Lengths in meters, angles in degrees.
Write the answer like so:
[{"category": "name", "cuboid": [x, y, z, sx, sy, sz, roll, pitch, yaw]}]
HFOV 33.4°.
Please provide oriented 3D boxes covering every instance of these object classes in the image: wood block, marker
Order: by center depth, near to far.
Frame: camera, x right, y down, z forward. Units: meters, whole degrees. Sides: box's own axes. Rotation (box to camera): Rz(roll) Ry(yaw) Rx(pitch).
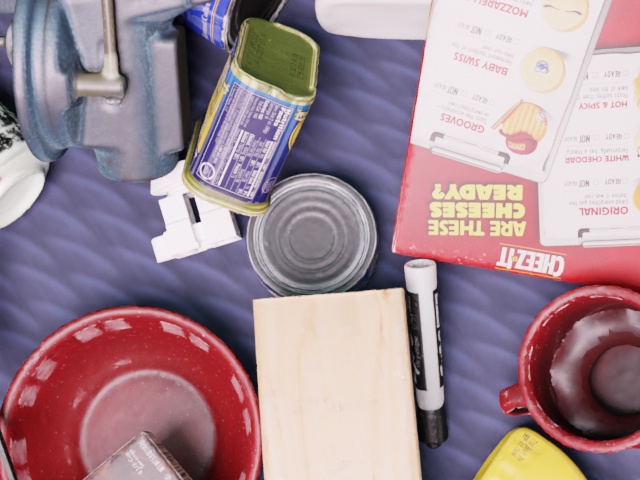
[{"category": "wood block", "cuboid": [0.015, 0.139, 0.628, 0.090, 0.091, 0.206, -5, 79, 2]}, {"category": "marker", "cuboid": [0.065, 0.071, 0.649, 0.020, 0.020, 0.121, -5, 107, 3]}]

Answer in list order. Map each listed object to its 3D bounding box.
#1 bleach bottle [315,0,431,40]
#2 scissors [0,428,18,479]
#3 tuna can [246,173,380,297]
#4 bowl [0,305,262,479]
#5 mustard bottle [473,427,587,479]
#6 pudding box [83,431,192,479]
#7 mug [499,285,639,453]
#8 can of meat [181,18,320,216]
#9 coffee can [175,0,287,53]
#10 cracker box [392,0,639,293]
[{"category": "bleach bottle", "cuboid": [0.052, -0.263, 0.716, 0.102, 0.068, 0.251, 3, 77, 4]}, {"category": "scissors", "cuboid": [-0.209, 0.057, 0.633, 0.016, 0.096, 0.202, -15, 42, -26]}, {"category": "tuna can", "cuboid": [-0.004, 0.001, 0.684, 0.086, 0.034, 0.086, -1, 79, 4]}, {"category": "bowl", "cuboid": [-0.112, 0.123, 0.658, 0.162, 0.055, 0.162, -1, 80, 4]}, {"category": "mustard bottle", "cuboid": [0.167, 0.201, 0.622, 0.192, 0.058, 0.096, 36, 83, 10]}, {"category": "pudding box", "cuboid": [-0.097, 0.178, 0.598, 0.090, 0.039, 0.113, -40, 80, -4]}, {"category": "mug", "cuboid": [0.163, 0.083, 0.626, 0.117, 0.081, 0.093, -24, 66, 24]}, {"category": "can of meat", "cuboid": [-0.040, -0.078, 0.651, 0.057, 0.102, 0.084, 20, 121, -11]}, {"category": "coffee can", "cuboid": [-0.090, -0.199, 0.692, 0.140, 0.103, 0.103, 32, 83, 9]}, {"category": "cracker box", "cuboid": [0.139, -0.088, 0.631, 0.164, 0.072, 0.214, 10, 109, 6]}]
